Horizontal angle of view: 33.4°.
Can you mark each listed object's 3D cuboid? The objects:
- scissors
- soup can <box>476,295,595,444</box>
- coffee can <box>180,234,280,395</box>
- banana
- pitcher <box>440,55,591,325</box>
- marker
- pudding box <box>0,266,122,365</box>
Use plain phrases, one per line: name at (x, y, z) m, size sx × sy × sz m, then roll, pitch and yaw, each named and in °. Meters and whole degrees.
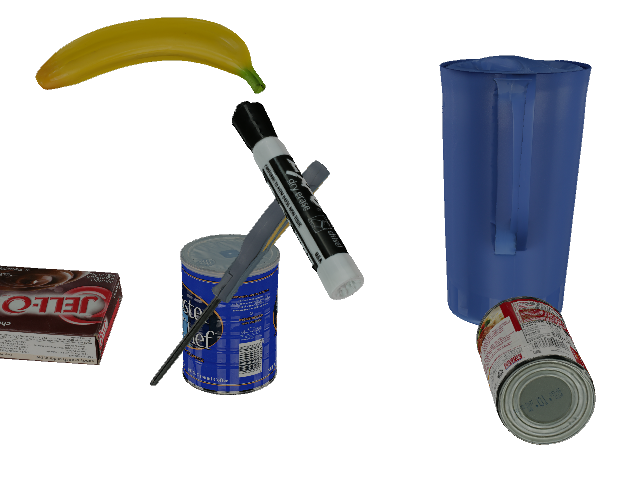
scissors at (-0.061, 0.026, 0.728) m, size 0.016 × 0.202 × 0.096 m, roll 39°, pitch 1°, yaw 3°
soup can at (0.150, 0.089, 0.752) m, size 0.068 × 0.068 × 0.102 m, roll 0°, pitch 20°, yaw 1°
coffee can at (-0.095, 0.076, 1.124) m, size 0.103 × 0.140 × 0.103 m, roll 2°, pitch 22°, yaw -1°
banana at (-0.147, -0.164, 0.934) m, size 0.197 × 0.069 × 0.037 m, roll -1°, pitch -33°, yaw -4°
pitcher at (0.172, -0.044, 0.973) m, size 0.149 × 0.243 × 0.145 m, roll -11°, pitch 18°, yaw -34°
marker at (-0.014, -0.024, 0.536) m, size 0.020 × 0.121 × 0.020 m, roll -23°, pitch -27°, yaw -13°
pudding box at (-0.235, 0.063, 0.916) m, size 0.113 × 0.039 × 0.090 m, roll 2°, pitch 32°, yaw 2°
